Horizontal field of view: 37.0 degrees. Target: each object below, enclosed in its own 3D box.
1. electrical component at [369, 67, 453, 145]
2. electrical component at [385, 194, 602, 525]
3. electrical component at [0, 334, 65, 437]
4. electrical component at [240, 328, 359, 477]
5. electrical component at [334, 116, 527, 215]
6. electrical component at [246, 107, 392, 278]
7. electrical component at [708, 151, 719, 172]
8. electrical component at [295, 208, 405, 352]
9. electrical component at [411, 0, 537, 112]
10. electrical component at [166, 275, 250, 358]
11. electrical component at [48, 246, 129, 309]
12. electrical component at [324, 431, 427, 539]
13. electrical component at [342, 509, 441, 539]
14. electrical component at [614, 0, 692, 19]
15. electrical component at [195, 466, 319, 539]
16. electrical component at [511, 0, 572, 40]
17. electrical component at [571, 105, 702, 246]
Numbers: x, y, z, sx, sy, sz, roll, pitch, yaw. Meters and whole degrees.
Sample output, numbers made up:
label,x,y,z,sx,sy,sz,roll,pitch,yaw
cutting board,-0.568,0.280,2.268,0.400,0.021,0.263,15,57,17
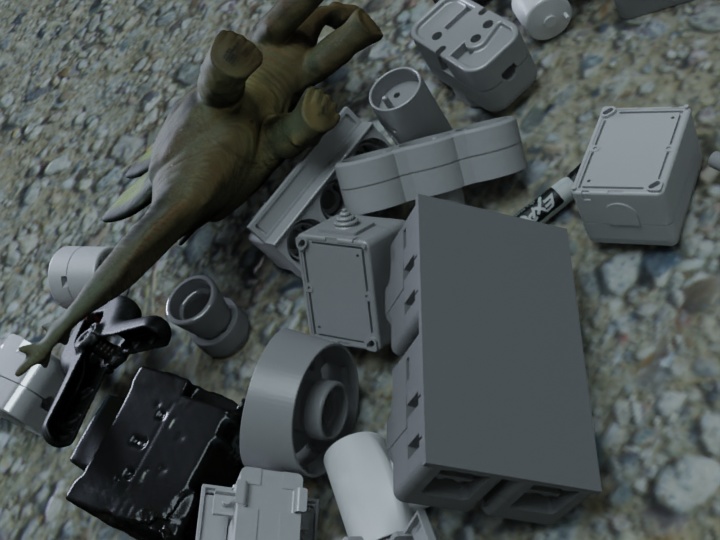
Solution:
label,x,y,z,sx,sy,sz,roll,pitch,yaw
electrical component,0.035,-0.126,0.846,0.043,0.077,0.079,-38,46,1
electrical component,0.075,0.054,0.660,0.105,0.060,0.186,12,52,-15
electrical component,-0.281,0.092,0.887,0.095,0.053,0.059,14,65,38
electrical component,-0.044,0.090,0.721,0.064,0.099,0.099,7,61,27
electrical component,0.057,-0.060,0.793,0.138,0.073,0.052,-16,11,-3
electrical component,-0.028,-0.055,0.838,0.121,0.079,0.063,-52,26,-13
electrical component,0.253,-0.061,0.697,0.035,0.035,0.061,-45,44,-6
electrical component,0.000,0.000,0.757,0.062,0.096,0.061,8,24,35
electrical component,0.092,-0.170,0.857,0.054,0.059,0.095,-43,46,-4
electrical component,-0.116,0.037,0.829,0.045,0.055,0.045,-16,50,20
electrical component,-0.231,0.006,0.923,0.047,0.055,0.055,-2,56,25
electrical component,0.024,0.138,0.679,0.079,0.043,0.077,-25,48,2
electrical component,0.015,0.181,0.629,0.042,0.064,0.081,-111,36,-43
electrical component,0.244,-0.253,0.829,0.113,0.057,0.078,-13,51,22
electrical component,-0.064,0.190,0.670,0.079,0.063,0.121,10,53,-11
electrical component,0.143,-0.221,0.878,0.040,0.040,0.078,-29,47,9
electrical component,0.190,-0.066,0.724,0.062,0.061,0.096,4,52,33
